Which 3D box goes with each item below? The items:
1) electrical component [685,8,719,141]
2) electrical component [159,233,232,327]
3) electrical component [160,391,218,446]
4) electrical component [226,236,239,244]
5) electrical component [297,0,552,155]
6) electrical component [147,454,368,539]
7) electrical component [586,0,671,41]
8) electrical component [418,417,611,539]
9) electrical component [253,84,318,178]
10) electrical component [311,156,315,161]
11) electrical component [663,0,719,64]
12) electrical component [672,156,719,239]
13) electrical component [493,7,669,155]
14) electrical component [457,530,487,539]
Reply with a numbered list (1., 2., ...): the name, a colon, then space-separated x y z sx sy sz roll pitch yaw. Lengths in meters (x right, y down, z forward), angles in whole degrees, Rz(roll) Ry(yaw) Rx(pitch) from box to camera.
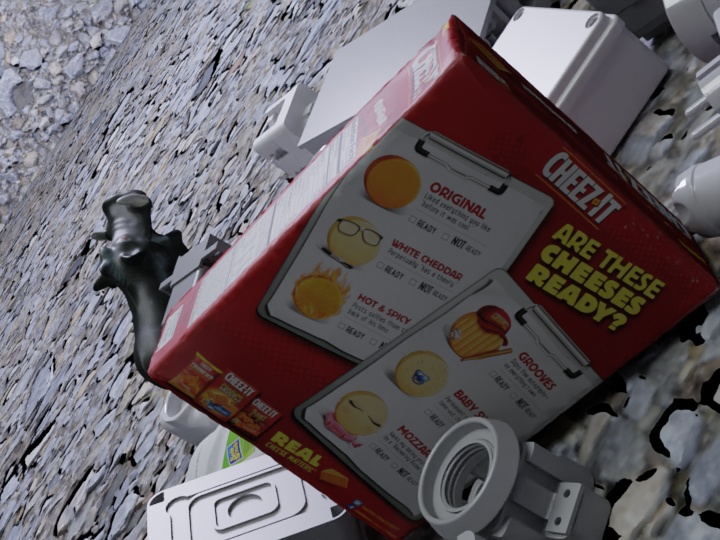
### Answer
1. electrical component: 0.185 -0.090 0.503 0.077 0.047 0.065 -40 29 34
2. electrical component: -0.072 0.036 0.748 0.079 0.121 0.063 -31 38 46
3. electrical component: -0.109 0.102 0.812 0.095 0.059 0.053 -17 46 56
4. electrical component: -0.114 -0.010 0.985 0.078 0.040 0.040 -40 29 34
5. electrical component: 0.049 -0.143 0.793 0.186 0.060 0.105 -22 40 45
6. electrical component: -0.055 0.150 0.593 0.113 0.057 0.078 -19 28 -2
7. electrical component: 0.175 -0.189 0.635 0.062 0.061 0.096 -31 27 45
8. electrical component: 0.064 0.102 0.486 0.078 0.057 0.058 -13 49 58
9. electrical component: -0.031 -0.104 0.880 0.056 0.089 0.050 -28 37 48
10. electrical component: -0.007 -0.039 0.786 0.052 0.073 0.138 -31 -11 -26
11. electrical component: 0.190 -0.140 0.548 0.047 0.055 0.055 -26 39 45
12. electrical component: 0.173 -0.038 0.479 0.061 0.035 0.035 -26 39 44
13. electrical component: 0.110 -0.097 0.643 0.108 0.056 0.109 -56 24 2
14. electrical component: 0.051 0.163 0.437 0.050 0.056 0.089 -41 28 33
